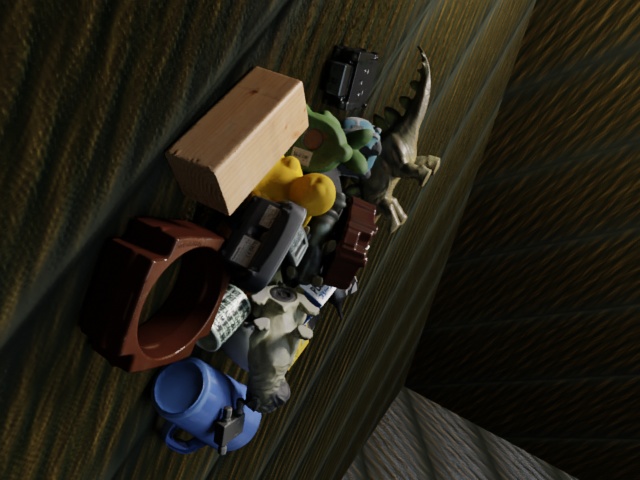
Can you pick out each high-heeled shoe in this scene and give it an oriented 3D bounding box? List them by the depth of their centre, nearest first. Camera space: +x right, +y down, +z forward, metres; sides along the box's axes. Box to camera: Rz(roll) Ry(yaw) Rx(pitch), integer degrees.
[{"bbox_3d":[0.046,0.097,1.412,0.249,0.086,0.145,-84,162,-60],"label":"high-heeled shoe"}]

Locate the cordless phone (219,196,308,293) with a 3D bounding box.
[{"bbox_3d":[-0.071,0.026,0.843,0.146,0.089,0.184,-62,162,-15],"label":"cordless phone"}]

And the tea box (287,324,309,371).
[{"bbox_3d":[-0.081,0.217,1.258,0.098,0.068,0.169,-51,153,-31],"label":"tea box"}]

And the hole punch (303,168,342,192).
[{"bbox_3d":[-0.011,-0.096,1.097,0.142,0.092,0.115,-8,93,-62],"label":"hole punch"}]

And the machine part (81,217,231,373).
[{"bbox_3d":[-0.223,0.073,0.761,0.201,0.087,0.201,4,108,-66],"label":"machine part"}]

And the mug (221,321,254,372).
[{"bbox_3d":[-0.137,0.193,1.033,0.109,0.107,0.081,-45,-158,20],"label":"mug"}]

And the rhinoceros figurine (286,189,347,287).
[{"bbox_3d":[-0.002,-0.003,0.991,0.112,0.073,0.190,-47,157,-80],"label":"rhinoceros figurine"}]

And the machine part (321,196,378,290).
[{"bbox_3d":[0.054,0.008,1.021,0.179,0.056,0.179,-160,-90,-83],"label":"machine part"}]

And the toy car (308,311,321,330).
[{"bbox_3d":[-0.034,0.160,1.324,0.073,0.056,0.201,-52,152,-46],"label":"toy car"}]

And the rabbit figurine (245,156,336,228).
[{"bbox_3d":[-0.053,-0.079,0.876,0.122,0.173,0.162,-57,153,-31],"label":"rabbit figurine"}]

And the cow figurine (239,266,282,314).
[{"bbox_3d":[-0.102,0.030,0.998,0.127,0.086,0.194,-37,143,-40],"label":"cow figurine"}]

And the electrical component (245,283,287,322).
[{"bbox_3d":[-0.120,0.125,1.100,0.119,0.048,0.074,-48,153,-38],"label":"electrical component"}]

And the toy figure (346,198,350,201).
[{"bbox_3d":[0.009,-0.026,1.197,0.180,0.082,0.089,-55,158,-32],"label":"toy figure"}]

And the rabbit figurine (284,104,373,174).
[{"bbox_3d":[0.016,-0.184,0.992,0.170,0.159,0.121,-43,143,-74],"label":"rabbit figurine"}]

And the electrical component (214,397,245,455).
[{"bbox_3d":[-0.155,0.324,0.934,0.063,0.021,0.094,-14,117,-59],"label":"electrical component"}]

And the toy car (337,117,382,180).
[{"bbox_3d":[0.075,-0.204,1.141,0.161,0.109,0.103,93,5,-62],"label":"toy car"}]

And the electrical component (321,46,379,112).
[{"bbox_3d":[0.057,-0.312,1.042,0.134,0.058,0.114,-31,138,-56],"label":"electrical component"}]

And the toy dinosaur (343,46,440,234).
[{"bbox_3d":[0.163,-0.184,1.213,0.471,0.199,0.105,-62,169,19],"label":"toy dinosaur"}]

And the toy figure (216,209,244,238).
[{"bbox_3d":[-0.159,0.017,0.883,0.057,0.064,0.154,25,87,-38],"label":"toy figure"}]

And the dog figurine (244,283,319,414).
[{"bbox_3d":[-0.087,0.192,0.966,0.172,0.121,0.190,-71,180,-61],"label":"dog figurine"}]
